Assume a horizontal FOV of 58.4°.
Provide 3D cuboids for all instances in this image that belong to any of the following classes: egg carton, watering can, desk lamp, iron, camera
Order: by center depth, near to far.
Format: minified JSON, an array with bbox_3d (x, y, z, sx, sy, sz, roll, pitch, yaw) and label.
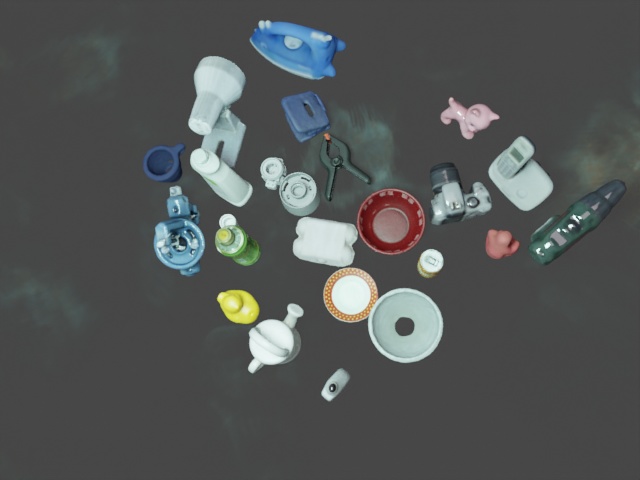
[{"bbox_3d":[-0.103,0.221,1.280,0.100,0.194,0.173,14,81,9],"label":"watering can"},{"bbox_3d":[0.320,-0.117,1.348,0.143,0.101,0.137,-12,78,4],"label":"camera"},{"bbox_3d":[0.013,0.005,1.373,0.150,0.069,0.107,8,80,7],"label":"egg carton"},{"bbox_3d":[-0.247,-0.306,1.384,0.117,0.213,0.203,11,81,8],"label":"desk lamp"},{"bbox_3d":[-0.072,-0.503,1.440,0.258,0.141,0.119,18,82,9],"label":"iron"}]

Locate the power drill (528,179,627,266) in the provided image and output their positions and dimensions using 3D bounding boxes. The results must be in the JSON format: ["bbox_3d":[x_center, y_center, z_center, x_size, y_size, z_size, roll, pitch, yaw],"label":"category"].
[{"bbox_3d":[0.544,-0.029,1.254,0.229,0.208,0.075,-42,78,-3],"label":"power drill"}]

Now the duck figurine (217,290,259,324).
[{"bbox_3d":[-0.197,0.156,1.357,0.104,0.086,0.077,29,84,10],"label":"duck figurine"}]

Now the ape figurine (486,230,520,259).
[{"bbox_3d":[0.420,0.004,1.320,0.076,0.092,0.077,-41,78,-2],"label":"ape figurine"}]

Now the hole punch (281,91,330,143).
[{"bbox_3d":[-0.035,-0.316,1.427,0.101,0.091,0.108,-28,78,0],"label":"hole punch"}]

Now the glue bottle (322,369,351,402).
[{"bbox_3d":[0.031,0.323,1.258,0.037,0.173,0.078,37,85,11],"label":"glue bottle"}]

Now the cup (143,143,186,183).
[{"bbox_3d":[-0.374,-0.190,1.436,0.118,0.095,0.091,-43,78,-3],"label":"cup"}]

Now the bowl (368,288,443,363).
[{"bbox_3d":[0.194,0.197,1.316,0.167,0.075,0.167,-1,79,6],"label":"bowl"}]

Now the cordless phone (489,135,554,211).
[{"bbox_3d":[0.467,-0.155,1.297,0.094,0.185,0.147,-42,78,-3],"label":"cordless phone"}]

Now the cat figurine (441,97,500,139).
[{"bbox_3d":[0.358,-0.300,1.370,0.127,0.118,0.067,36,85,11],"label":"cat figurine"}]

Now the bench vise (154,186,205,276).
[{"bbox_3d":[-0.349,-0.026,1.338,0.121,0.220,0.207,-26,78,1],"label":"bench vise"}]
